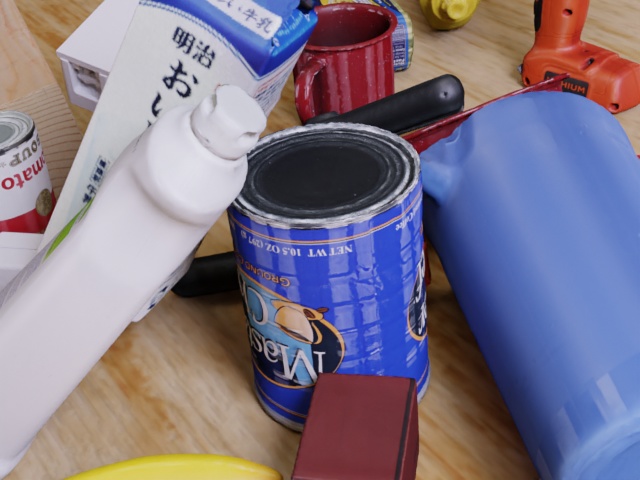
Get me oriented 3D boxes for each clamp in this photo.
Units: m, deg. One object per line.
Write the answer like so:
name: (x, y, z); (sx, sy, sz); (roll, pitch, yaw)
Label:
clamp: (-0.005, 0.001, 0.704); (0.172, 0.039, 0.120); (4, 40, 20)
clamp: (0.014, -0.076, 0.783); (0.210, 0.036, 0.164); (-18, 2, 16)

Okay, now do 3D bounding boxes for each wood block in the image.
wood block: (-0.254, -0.109, 0.855); (0.090, 0.091, 0.206); (-25, 38, -10)

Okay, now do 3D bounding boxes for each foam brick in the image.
foam brick: (0.019, 0.111, 0.526); (0.051, 0.053, 0.078); (2, 34, 11)

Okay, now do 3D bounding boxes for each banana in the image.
banana: (-0.115, 0.145, 0.517); (0.197, 0.037, 0.070); (-25, 57, -23)

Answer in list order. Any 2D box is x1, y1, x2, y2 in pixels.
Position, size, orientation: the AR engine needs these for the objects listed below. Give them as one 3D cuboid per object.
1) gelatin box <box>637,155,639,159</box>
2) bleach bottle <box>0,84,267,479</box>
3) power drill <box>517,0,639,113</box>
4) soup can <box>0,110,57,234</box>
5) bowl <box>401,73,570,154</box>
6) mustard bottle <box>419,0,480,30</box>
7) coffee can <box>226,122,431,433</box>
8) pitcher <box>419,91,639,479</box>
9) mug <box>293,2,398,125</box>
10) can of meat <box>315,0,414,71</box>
gelatin box: (0.228, -0.027, 0.714); (0.089, 0.030, 0.073); (-3, 35, 5)
bleach bottle: (-0.113, 0.019, 0.532); (0.068, 0.251, 0.102); (37, 34, -15)
power drill: (0.221, -0.197, 0.826); (0.057, 0.188, 0.185); (-28, 38, -32)
soup can: (-0.216, -0.029, 0.728); (0.068, 0.102, 0.068); (-4, 33, 3)
bowl: (0.100, -0.058, 0.721); (0.162, 0.055, 0.162); (-22, 2, 0)
mustard bottle: (0.116, -0.253, 1.007); (0.058, 0.096, 0.191); (-5, 34, 0)
coffee can: (0.007, 0.022, 0.580); (0.103, 0.140, 0.103); (-4, 34, 3)
pitcher: (0.149, 0.038, 0.559); (0.149, 0.145, 0.243); (-20, 37, 6)
mug: (0.014, -0.131, 0.857); (0.093, 0.081, 0.117); (11, 37, 24)
can of meat: (0.030, -0.184, 0.957); (0.084, 0.057, 0.102); (-11, 35, -10)
